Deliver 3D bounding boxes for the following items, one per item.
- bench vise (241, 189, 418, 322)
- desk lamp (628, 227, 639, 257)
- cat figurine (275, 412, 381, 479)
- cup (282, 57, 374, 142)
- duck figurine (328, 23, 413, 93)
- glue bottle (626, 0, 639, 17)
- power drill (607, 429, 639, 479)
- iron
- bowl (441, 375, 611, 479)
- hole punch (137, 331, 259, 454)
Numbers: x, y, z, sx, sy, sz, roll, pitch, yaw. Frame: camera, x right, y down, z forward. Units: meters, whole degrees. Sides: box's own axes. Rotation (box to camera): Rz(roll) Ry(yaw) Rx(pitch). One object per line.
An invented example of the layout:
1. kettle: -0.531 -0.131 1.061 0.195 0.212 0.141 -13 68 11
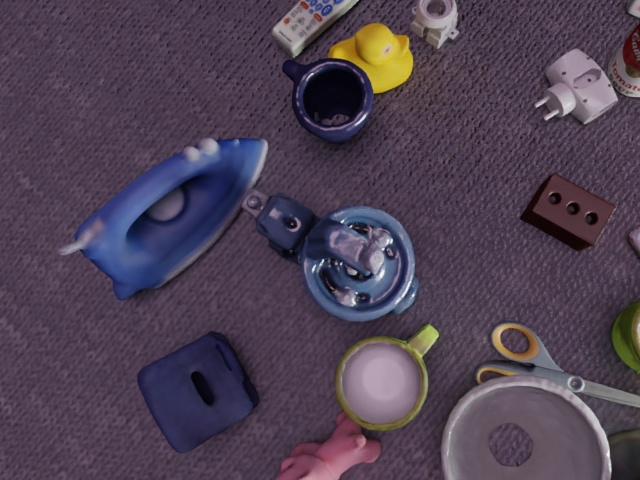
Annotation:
1. bench vise: 0.002 0.014 0.585 0.207 0.220 0.121 13 83 8
2. desk lamp: 0.450 -0.027 0.547 0.203 0.213 0.118 -32 79 1
3. cat figurine: 0.002 0.243 0.601 0.128 0.118 0.067 -39 79 -1
4. cup: 0.007 -0.160 0.675 0.117 0.095 0.092 37 87 10
5. duck figurine: 0.060 -0.226 0.685 0.104 0.086 0.077 3 81 7
6. glue bottle: 0.401 -0.293 0.615 0.078 0.173 0.037 18 83 9
7. power drill: 0.332 0.238 0.521 0.075 0.208 0.229 -18 80 3
8. iron: -0.173 -0.051 0.654 0.258 0.141 0.118 -42 79 -1
9. bowl: 0.208 0.225 0.604 0.167 0.075 0.167 -1 81 6
10. hole punch: -0.134 0.166 0.641 0.101 0.091 0.108 -33 79 0
